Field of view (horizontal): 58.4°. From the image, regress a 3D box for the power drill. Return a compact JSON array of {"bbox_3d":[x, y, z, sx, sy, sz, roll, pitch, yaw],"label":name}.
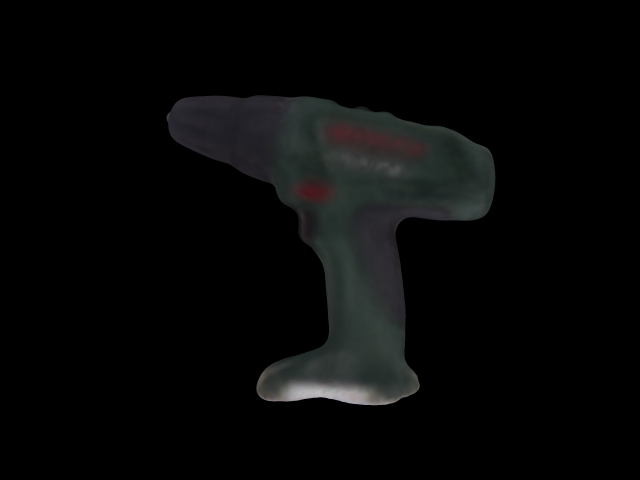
[{"bbox_3d":[0.004,0.001,0.400,0.229,0.208,0.076,0,0,4],"label":"power drill"}]
